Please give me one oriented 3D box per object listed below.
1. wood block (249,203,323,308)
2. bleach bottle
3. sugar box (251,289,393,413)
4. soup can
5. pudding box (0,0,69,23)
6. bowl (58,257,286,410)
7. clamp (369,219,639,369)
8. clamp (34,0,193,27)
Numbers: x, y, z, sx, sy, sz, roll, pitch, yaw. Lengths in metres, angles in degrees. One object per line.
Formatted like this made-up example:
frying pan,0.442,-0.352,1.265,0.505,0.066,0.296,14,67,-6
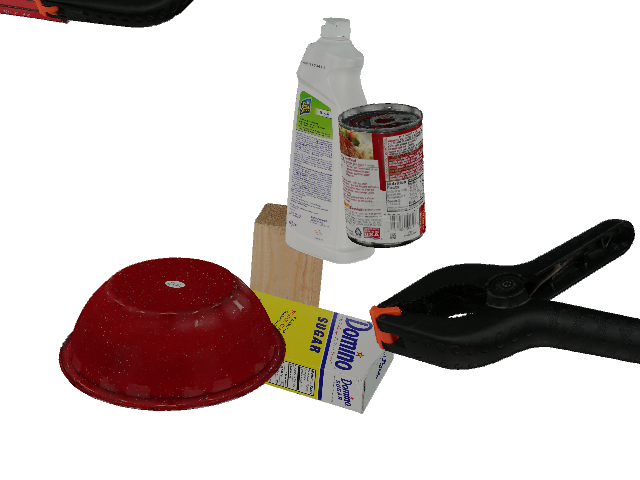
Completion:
wood block,-0.048,0.063,1.488,0.090,0.206,0.090,8,21,6
bleach bottle,0.015,-0.108,1.140,0.103,0.251,0.067,19,23,39
sugar box,-0.025,0.099,1.013,0.176,0.048,0.093,12,32,18
soup can,0.051,-0.053,0.866,0.068,0.102,0.068,-4,24,2
pudding box,-0.240,-0.225,0.880,0.090,0.039,0.113,8,37,-5
bowl,-0.104,0.055,0.756,0.162,0.055,0.162,2,23,-1
clamp,0.117,0.043,0.615,0.171,0.039,0.120,-17,28,2
clamp,-0.084,-0.189,0.698,0.210,0.164,0.036,-31,-15,-10
